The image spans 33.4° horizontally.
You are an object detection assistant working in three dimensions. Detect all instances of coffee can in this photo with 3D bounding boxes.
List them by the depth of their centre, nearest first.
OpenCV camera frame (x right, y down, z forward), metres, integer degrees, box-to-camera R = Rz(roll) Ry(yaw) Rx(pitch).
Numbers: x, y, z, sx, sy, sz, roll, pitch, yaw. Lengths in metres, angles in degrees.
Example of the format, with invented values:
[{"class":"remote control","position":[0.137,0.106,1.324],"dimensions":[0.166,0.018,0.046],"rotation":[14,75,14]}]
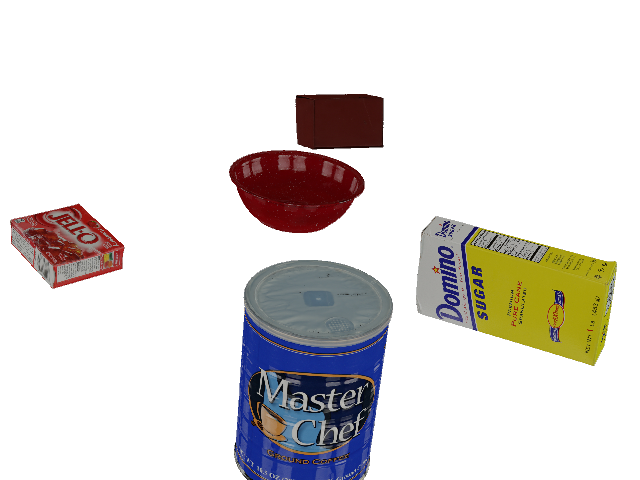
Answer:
[{"class":"coffee can","position":[-0.007,0.099,0.763],"dimensions":[0.103,0.140,0.103],"rotation":[4,29,-3]}]

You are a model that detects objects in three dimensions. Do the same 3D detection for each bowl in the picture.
[{"class":"bowl","position":[-0.031,-0.053,1.269],"dimensions":[0.162,0.055,0.162],"rotation":[6,26,-3]}]

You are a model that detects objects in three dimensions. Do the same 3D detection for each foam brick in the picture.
[{"class":"foam brick","position":[0.019,-0.121,1.080],"dimensions":[0.078,0.051,0.053],"rotation":[-3,13,-20]}]

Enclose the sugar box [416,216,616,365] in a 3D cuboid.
[{"class":"sugar box","position":[0.176,0.045,0.981],"dimensions":[0.176,0.093,0.048],"rotation":[14,33,22]}]

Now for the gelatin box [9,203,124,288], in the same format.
[{"class":"gelatin box","position":[-0.237,0.003,0.997],"dimensions":[0.073,0.030,0.089],"rotation":[-16,40,-37]}]
